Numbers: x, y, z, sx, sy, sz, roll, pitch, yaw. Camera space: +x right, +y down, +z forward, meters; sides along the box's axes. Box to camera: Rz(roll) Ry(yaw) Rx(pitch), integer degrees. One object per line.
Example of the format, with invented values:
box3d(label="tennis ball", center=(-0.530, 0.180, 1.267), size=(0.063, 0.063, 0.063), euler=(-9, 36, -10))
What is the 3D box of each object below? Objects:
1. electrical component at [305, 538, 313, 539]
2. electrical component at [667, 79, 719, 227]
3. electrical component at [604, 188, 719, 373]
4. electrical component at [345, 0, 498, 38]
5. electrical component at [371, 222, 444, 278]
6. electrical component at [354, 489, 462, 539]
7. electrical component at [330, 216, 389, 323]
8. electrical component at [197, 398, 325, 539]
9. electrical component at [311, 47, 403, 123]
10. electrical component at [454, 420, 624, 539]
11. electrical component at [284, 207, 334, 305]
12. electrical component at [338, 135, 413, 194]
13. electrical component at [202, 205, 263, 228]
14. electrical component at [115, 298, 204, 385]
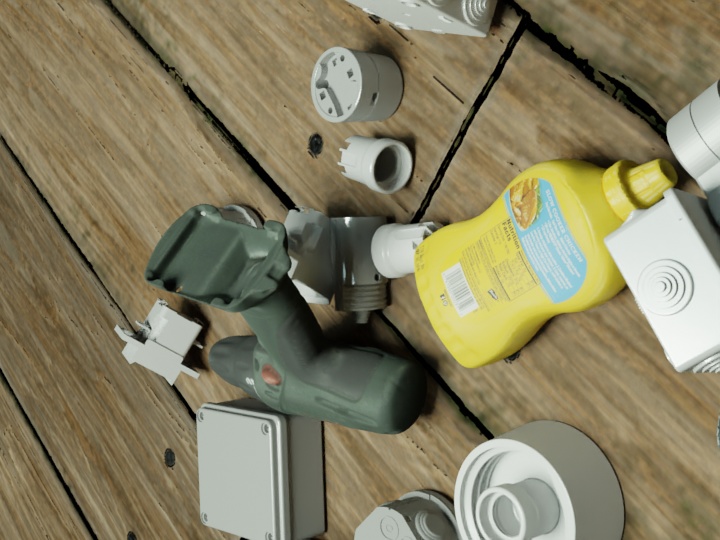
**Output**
box3d(label="electrical component", center=(-0.049, 0.279, 0.857), size=(0.109, 0.056, 0.108), euler=(169, 95, -76))
box3d(label="electrical component", center=(0.229, -0.047, 0.570), size=(0.074, 0.052, 0.138), euler=(-43, 64, 40))
box3d(label="electrical component", center=(0.186, 0.008, 0.588), size=(0.048, 0.100, 0.099), euler=(-36, 67, 28))
box3d(label="electrical component", center=(0.038, -0.194, 0.726), size=(0.100, 0.100, 0.048), euler=(19, 95, 44))
box3d(label="electrical component", center=(0.038, -0.016, 0.783), size=(0.046, 0.040, 0.040), euler=(-7, 88, 41))
box3d(label="electrical component", center=(0.039, 0.206, 0.792), size=(0.080, 0.051, 0.080), euler=(5, 97, 46))
box3d(label="electrical component", center=(0.000, 0.000, 0.820), size=(0.043, 0.043, 0.081), euler=(1, 94, 46))
box3d(label="electrical component", center=(-0.085, 0.169, 0.914), size=(0.109, 0.056, 0.108), euler=(1, 94, 46))
box3d(label="electrical component", center=(-0.001, -0.138, 0.807), size=(0.055, 0.047, 0.055), euler=(5, 97, 46))
box3d(label="electrical component", center=(0.110, 0.157, 0.706), size=(0.108, 0.060, 0.108), euler=(5, 97, 46))
box3d(label="electrical component", center=(-0.041, -0.012, 0.842), size=(0.042, 0.081, 0.063), euler=(4, 68, 45))
box3d(label="electrical component", center=(0.010, -0.081, 0.807), size=(0.046, 0.040, 0.040), euler=(23, 110, 49))
box3d(label="electrical component", center=(-0.122, -0.016, 0.941), size=(0.080, 0.051, 0.080), euler=(5, 97, 46))
box3d(label="electrical component", center=(-0.181, 0.064, 0.995), size=(0.063, 0.081, 0.042), euler=(-60, 24, -4))
